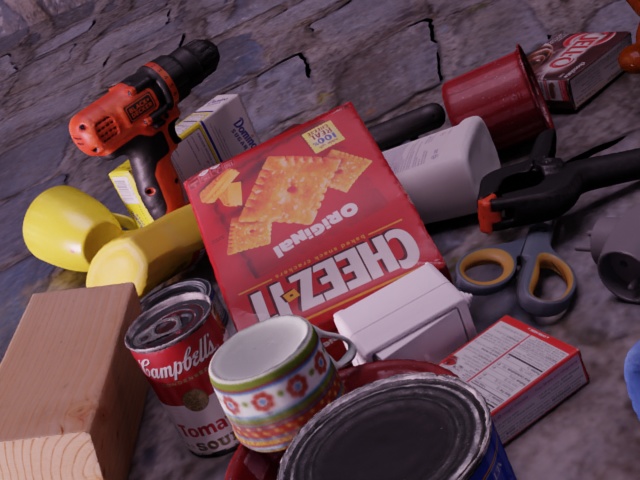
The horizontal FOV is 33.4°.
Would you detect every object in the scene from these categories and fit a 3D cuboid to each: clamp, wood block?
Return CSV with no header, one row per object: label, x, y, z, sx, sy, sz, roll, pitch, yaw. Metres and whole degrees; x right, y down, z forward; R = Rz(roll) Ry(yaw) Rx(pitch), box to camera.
clamp,0.182,-0.052,0.872,0.171,0.039,0.120,-20,20,-28
wood block,-0.191,0.124,0.815,0.091,0.090,0.206,-6,27,2
clamp,0.017,-0.086,1.071,0.210,0.036,0.164,-22,3,0

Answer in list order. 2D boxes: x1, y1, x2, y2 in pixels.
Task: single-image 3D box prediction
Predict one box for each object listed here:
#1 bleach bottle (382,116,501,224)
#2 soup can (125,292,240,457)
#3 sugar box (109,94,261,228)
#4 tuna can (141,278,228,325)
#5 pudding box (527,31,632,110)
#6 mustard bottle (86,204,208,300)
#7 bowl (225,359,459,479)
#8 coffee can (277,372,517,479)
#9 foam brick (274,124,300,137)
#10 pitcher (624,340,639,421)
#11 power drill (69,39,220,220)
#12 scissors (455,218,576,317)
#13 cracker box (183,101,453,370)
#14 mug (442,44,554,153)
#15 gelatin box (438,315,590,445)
bleach bottle,0.035,-0.039,0.988,0.251,0.068,0.102,-15,23,27
soup can,-0.089,0.098,0.778,0.068,0.102,0.068,-20,25,10
sugar box,-0.143,-0.082,1.194,0.048,0.093,0.176,3,36,45
tuna can,-0.128,0.071,0.949,0.086,0.033,0.086,-20,25,10
pudding box,0.250,-0.172,1.078,0.113,0.039,0.090,-39,29,-29
mustard bottle,-0.134,0.000,1.035,0.096,0.058,0.191,-45,-7,40
bowl,0.025,0.143,0.642,0.162,0.055,0.162,-20,25,10
coffee can,0.053,0.149,0.504,0.103,0.140,0.103,-20,25,10
foam brick,-0.030,-0.084,1.143,0.078,0.053,0.051,-39,28,-27
pitcher,0.287,0.045,0.533,0.242,0.145,0.149,-32,13,-7
power drill,-0.148,-0.095,1.111,0.184,0.187,0.057,-39,27,-25
scissors,0.152,-0.001,0.830,0.096,0.016,0.201,3,29,4
cracker box,-0.006,0.001,0.855,0.164,0.072,0.214,-25,45,0
mug,0.167,-0.133,1.016,0.082,0.093,0.117,-22,33,18
gelatin box,0.115,0.093,0.690,0.089,0.030,0.073,-33,28,-18
